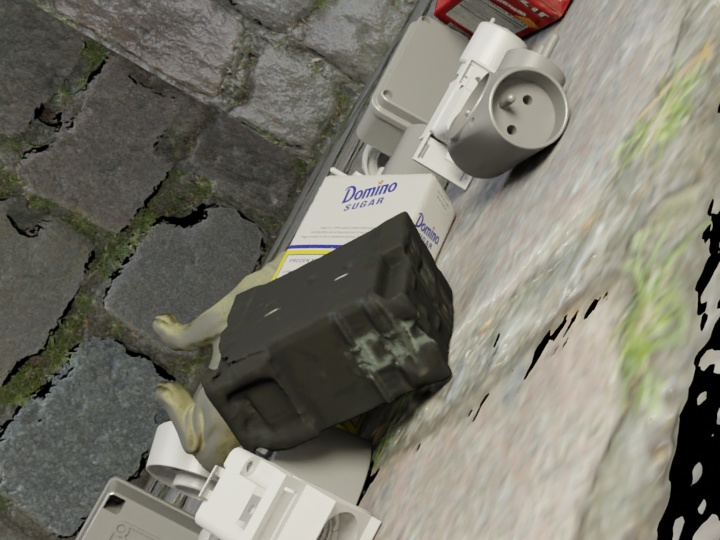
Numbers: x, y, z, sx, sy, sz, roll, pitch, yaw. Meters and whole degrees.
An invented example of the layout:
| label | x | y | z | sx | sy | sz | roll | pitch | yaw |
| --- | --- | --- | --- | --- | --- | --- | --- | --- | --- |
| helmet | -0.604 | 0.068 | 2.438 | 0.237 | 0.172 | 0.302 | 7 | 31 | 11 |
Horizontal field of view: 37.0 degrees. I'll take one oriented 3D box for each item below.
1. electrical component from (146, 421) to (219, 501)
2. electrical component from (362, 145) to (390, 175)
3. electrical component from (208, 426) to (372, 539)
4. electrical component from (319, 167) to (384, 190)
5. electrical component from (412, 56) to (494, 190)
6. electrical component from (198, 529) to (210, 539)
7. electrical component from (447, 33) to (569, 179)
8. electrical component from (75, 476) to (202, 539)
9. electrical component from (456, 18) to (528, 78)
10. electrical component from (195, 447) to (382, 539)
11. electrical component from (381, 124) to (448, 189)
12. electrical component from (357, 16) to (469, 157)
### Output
| label | x | y | z | sx | sy | sz | roll | pitch | yaw |
| --- | --- | --- | --- | --- | --- | --- | --- | --- | --- |
| electrical component | -0.121 | 0.152 | 0.874 | 0.099 | 0.099 | 0.064 | 133 | 159 | -63 |
| electrical component | 0.033 | -0.101 | 0.956 | 0.078 | 0.058 | 0.057 | -56 | 5 | 25 |
| electrical component | -0.047 | 0.125 | 0.578 | 0.108 | 0.060 | 0.108 | -59 | 7 | 12 |
| electrical component | 0.004 | -0.058 | 0.908 | 0.065 | 0.077 | 0.047 | -60 | 7 | 6 |
| electrical component | 0.075 | -0.099 | 0.711 | 0.081 | 0.042 | 0.064 | -62 | 10 | -5 |
| electrical component | -0.092 | 0.196 | 0.705 | 0.040 | 0.040 | 0.046 | -55 | 15 | 40 |
| electrical component | 0.086 | -0.094 | 0.587 | 0.079 | 0.044 | 0.077 | -61 | 7 | -12 |
| electrical component | -0.177 | 0.239 | 0.856 | 0.108 | 0.109 | 0.056 | -61 | 9 | -3 |
| electrical component | 0.090 | -0.144 | 0.788 | 0.078 | 0.040 | 0.040 | -60 | 7 | 1 |
| electrical component | -0.034 | 0.111 | 0.474 | 0.042 | 0.064 | 0.081 | -62 | -34 | -10 |
| electrical component | 0.035 | -0.063 | 0.839 | 0.077 | 0.044 | 0.079 | -64 | 7 | -25 |
| electrical component | 0.055 | -0.147 | 0.902 | 0.113 | 0.078 | 0.057 | -65 | 5 | -33 |
